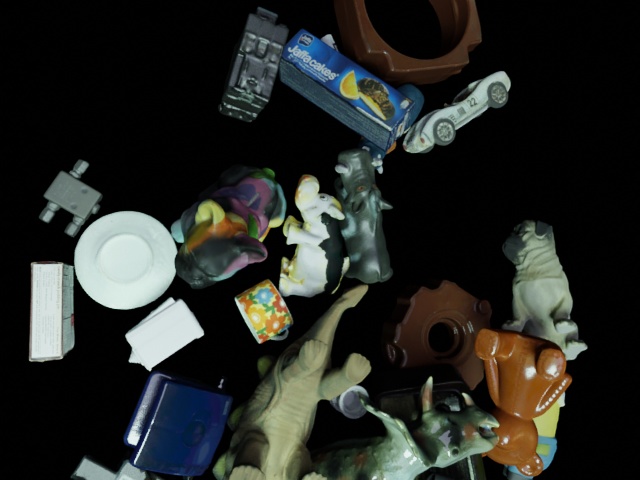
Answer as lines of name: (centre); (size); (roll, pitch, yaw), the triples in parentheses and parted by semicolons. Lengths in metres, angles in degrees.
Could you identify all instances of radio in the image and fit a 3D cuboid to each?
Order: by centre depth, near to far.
radio: (0.153, 0.291, 0.742); (0.131, 0.073, 0.229); (-12, 100, 2)

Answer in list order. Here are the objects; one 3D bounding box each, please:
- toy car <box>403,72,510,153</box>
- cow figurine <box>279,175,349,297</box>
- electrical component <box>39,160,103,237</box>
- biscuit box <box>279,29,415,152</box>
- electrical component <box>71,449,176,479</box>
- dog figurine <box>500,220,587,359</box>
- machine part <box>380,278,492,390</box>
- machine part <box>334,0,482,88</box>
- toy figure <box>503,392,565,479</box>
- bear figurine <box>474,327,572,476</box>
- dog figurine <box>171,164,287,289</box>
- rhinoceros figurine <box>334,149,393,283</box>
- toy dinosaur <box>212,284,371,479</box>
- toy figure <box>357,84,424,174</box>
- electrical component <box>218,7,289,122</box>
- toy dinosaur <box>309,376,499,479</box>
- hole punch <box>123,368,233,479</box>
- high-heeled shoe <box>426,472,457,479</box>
toy car: (0.213, -0.196, 0.837); (0.202, 0.073, 0.056); (-35, 99, -17)
cow figurine: (-0.001, -0.002, 0.722); (0.098, 0.068, 0.167); (8, 115, -6)
electrical component: (-0.316, -0.056, 0.695); (0.063, 0.021, 0.094); (31, 77, -12)
biscuit box: (0.033, -0.212, 0.758); (0.203, 0.062, 0.059); (37, 74, 11)
electrical component: (-0.248, 0.306, 0.669); (0.119, 0.048, 0.075); (32, 76, -11)
dog figurine: (0.350, 0.082, 0.853); (0.121, 0.172, 0.190); (1, 54, 18)
machine part: (0.181, 0.146, 0.807); (0.179, 0.056, 0.179); (1, 85, -15)
machine part: (0.131, -0.341, 0.821); (0.201, 0.087, 0.201); (-12, 87, -18)
toy figure: (0.319, 0.280, 0.821); (0.089, 0.082, 0.180); (18, 86, -26)
bear figurine: (0.262, 0.225, 0.736); (0.132, 0.120, 0.195); (15, 93, -57)
dog figurine: (-0.102, -0.023, 0.655); (0.108, 0.219, 0.191); (46, 76, -12)
rhinoceros figurine: (0.055, -0.032, 0.758); (0.073, 0.112, 0.190); (-10, 96, -15)
toy dinosaur: (-0.062, 0.254, 0.649); (0.105, 0.198, 0.471); (33, 75, -11)
toy figure: (0.101, -0.164, 0.810); (0.064, 0.058, 0.154); (40, 76, -15)
electrical component: (-0.090, -0.239, 0.730); (0.058, 0.115, 0.134); (16, 81, -19)
toy dinosaur: (0.026, 0.315, 0.662); (0.131, 0.405, 0.192); (21, 40, -52)
hole punch: (-0.176, 0.233, 0.679); (0.116, 0.092, 0.142); (23, 76, -17)
high-heeled shoe: (0.103, 0.412, 0.686); (0.249, 0.086, 0.145); (-34, 97, -1)
